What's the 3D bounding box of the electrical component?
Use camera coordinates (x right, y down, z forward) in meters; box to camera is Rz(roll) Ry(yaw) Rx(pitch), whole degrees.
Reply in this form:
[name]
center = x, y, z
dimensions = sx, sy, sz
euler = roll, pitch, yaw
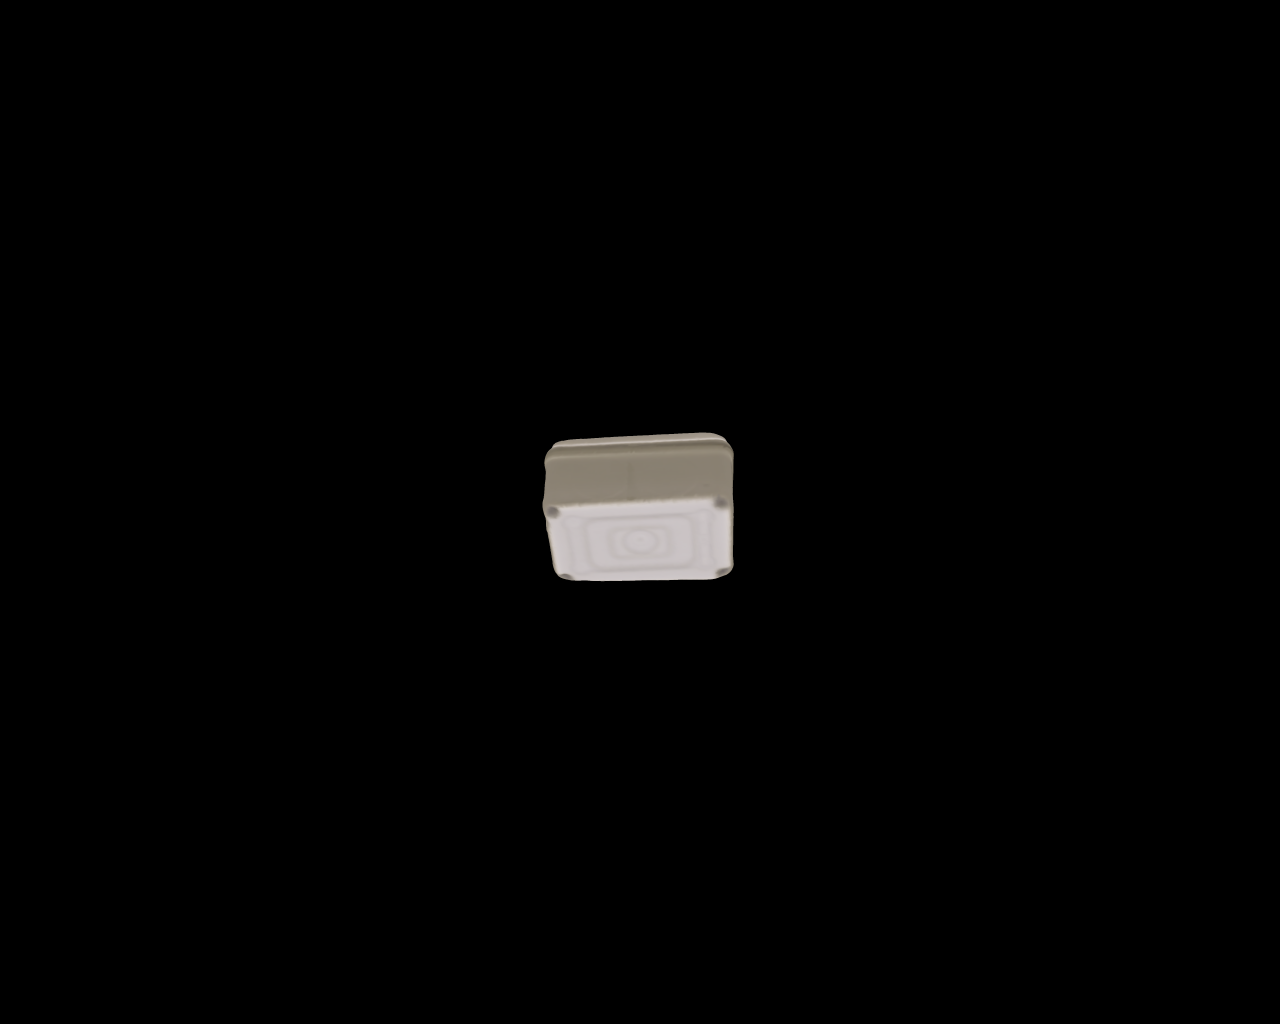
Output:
[electrical component]
center = 0.001, -0.003, 0.650
dimensions = 0.113, 0.057, 0.078
euler = -2, -43, 2
